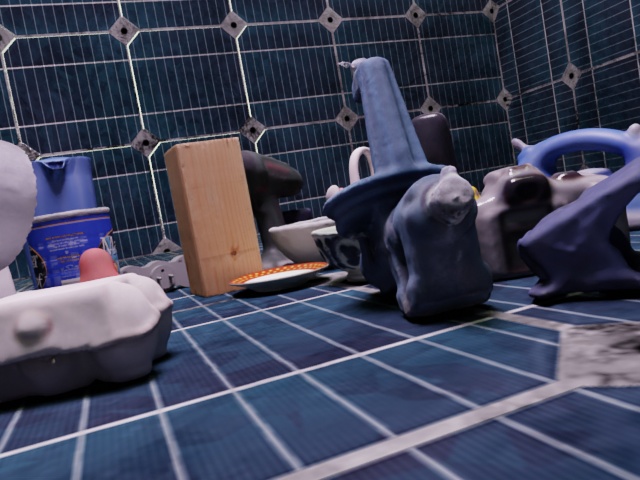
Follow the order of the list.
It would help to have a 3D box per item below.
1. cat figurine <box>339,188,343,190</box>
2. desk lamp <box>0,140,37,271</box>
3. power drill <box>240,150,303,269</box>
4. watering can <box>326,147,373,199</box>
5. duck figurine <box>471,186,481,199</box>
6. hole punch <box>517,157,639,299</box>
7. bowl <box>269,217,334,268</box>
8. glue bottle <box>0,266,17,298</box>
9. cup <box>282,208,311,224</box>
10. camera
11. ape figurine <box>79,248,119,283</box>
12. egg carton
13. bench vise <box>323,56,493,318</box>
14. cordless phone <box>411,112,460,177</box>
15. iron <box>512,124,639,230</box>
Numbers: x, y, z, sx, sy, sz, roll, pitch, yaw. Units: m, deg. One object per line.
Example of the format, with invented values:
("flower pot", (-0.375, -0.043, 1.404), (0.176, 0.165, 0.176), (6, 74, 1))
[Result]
("cat figurine", (0.053, -0.035, 1.016), (0.067, 0.118, 0.127), (-11, 4, -18))
("desk lamp", (-0.322, 0.019, 0.439), (0.117, 0.213, 0.204), (-8, 4, 28))
("power drill", (-0.102, -0.051, 0.971), (0.075, 0.208, 0.230), (-8, 4, 32))
("watering can", (0.090, -0.089, 1.157), (0.172, 0.194, 0.101), (-9, 4, 17))
("duck figurine", (0.219, -0.039, 0.872), (0.105, 0.086, 0.077), (-11, 4, -12))
("hole punch", (0.200, -0.010, 0.422), (0.100, 0.091, 0.109), (-8, 4, 30))
("bowl", (0.008, 0.003, 0.883), (0.167, 0.075, 0.167), (-10, 4, 1))
("glue bottle", (-0.371, 0.035, 0.638), (0.077, 0.173, 0.037), (-7, 5, 40))
("cup", (-0.057, -0.008, 1.083), (0.091, 0.095, 0.118), (-9, 4, 10))
("camera", (0.207, -0.025, 0.573), (0.143, 0.101, 0.137), (-10, 4, 0))
("ape figurine", (-0.221, 0.053, 0.589), (0.078, 0.092, 0.076), (-10, 4, -1))
("egg carton", (-0.186, 0.069, 0.416), (0.150, 0.069, 0.107), (-10, 4, -4))
("bench vise", (0.076, -0.057, 0.472), (0.122, 0.220, 0.206), (-12, 4, -28))
("cordless phone", (0.120, -0.064, 0.749), (0.147, 0.185, 0.094), (-8, 4, 23))
("iron", (0.362, -0.084, 0.747), (0.119, 0.141, 0.257), (-13, 5, -39))
